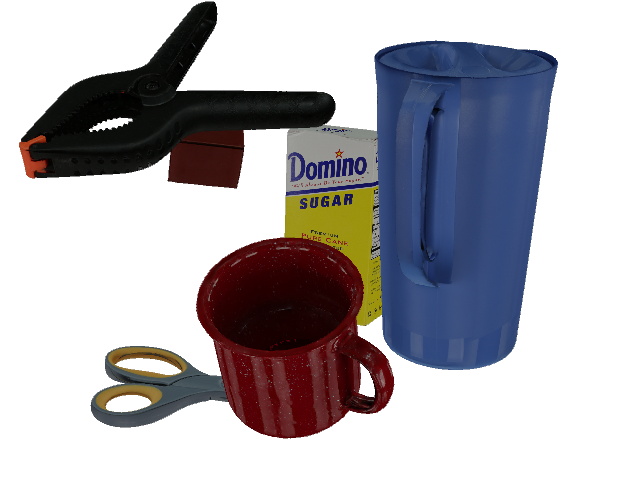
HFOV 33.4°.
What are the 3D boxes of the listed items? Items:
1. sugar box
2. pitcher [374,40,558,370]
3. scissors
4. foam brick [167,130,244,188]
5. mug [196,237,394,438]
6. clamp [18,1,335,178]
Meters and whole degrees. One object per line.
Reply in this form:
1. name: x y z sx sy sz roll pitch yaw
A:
1. sugar box: 0.014 -0.016 0.991 0.093 0.176 0.048 9 19 27
2. pitcher: 0.100 -0.024 0.814 0.149 0.243 0.145 -7 22 -19
3. scissors: -0.085 0.121 0.802 0.202 0.016 0.096 12 34 23
4. foam brick: -0.124 -0.094 1.160 0.078 0.051 0.053 6 30 -6
5. mug: -0.009 0.062 0.608 0.117 0.081 0.093 20 48 27
6. clamp: -0.106 -0.092 0.744 0.209 0.036 0.165 -34 53 -29
